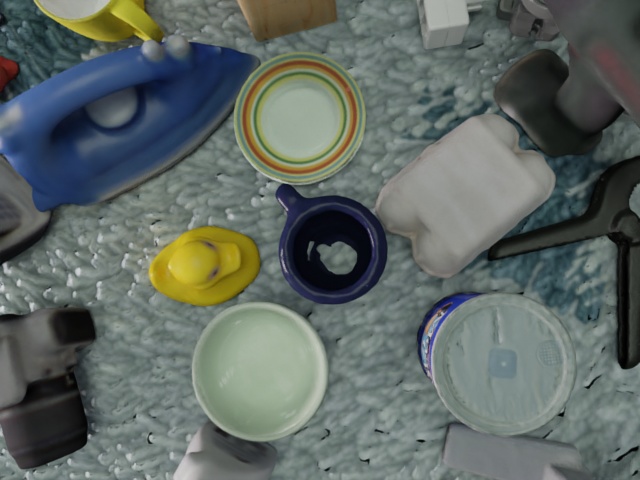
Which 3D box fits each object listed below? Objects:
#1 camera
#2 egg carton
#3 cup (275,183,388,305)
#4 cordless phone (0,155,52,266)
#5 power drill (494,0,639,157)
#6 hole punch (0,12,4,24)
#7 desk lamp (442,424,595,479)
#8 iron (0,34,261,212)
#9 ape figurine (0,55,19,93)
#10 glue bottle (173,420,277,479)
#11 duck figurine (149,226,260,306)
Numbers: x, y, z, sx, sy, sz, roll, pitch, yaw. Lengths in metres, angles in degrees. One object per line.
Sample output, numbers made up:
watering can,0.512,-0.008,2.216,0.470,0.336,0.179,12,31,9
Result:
camera,-0.282,0.141,0.525,0.143,0.101,0.137,-19,84,3
egg carton,0.131,-0.043,0.525,0.150,0.069,0.107,-41,84,0
cup,0.005,0.002,0.518,0.091,0.095,0.117,-41,84,0
cordless phone,-0.345,-0.043,0.502,0.147,0.185,0.094,40,89,6
power drill,0.211,-0.145,0.457,0.075,0.208,0.229,-42,84,0
hole punch,-0.394,-0.256,0.570,0.108,0.091,0.101,-13,85,3
desk lamp,0.200,0.231,0.425,0.203,0.213,0.118,9,86,5
iron,-0.181,-0.129,0.519,0.258,0.141,0.118,-28,84,2
ape figurine,-0.358,-0.174,0.560,0.076,0.092,0.078,-40,84,1
glue bottle,-0.085,0.194,0.470,0.078,0.173,0.037,29,88,6
duck figurine,-0.113,0.023,0.529,0.104,0.086,0.077,-11,85,4
